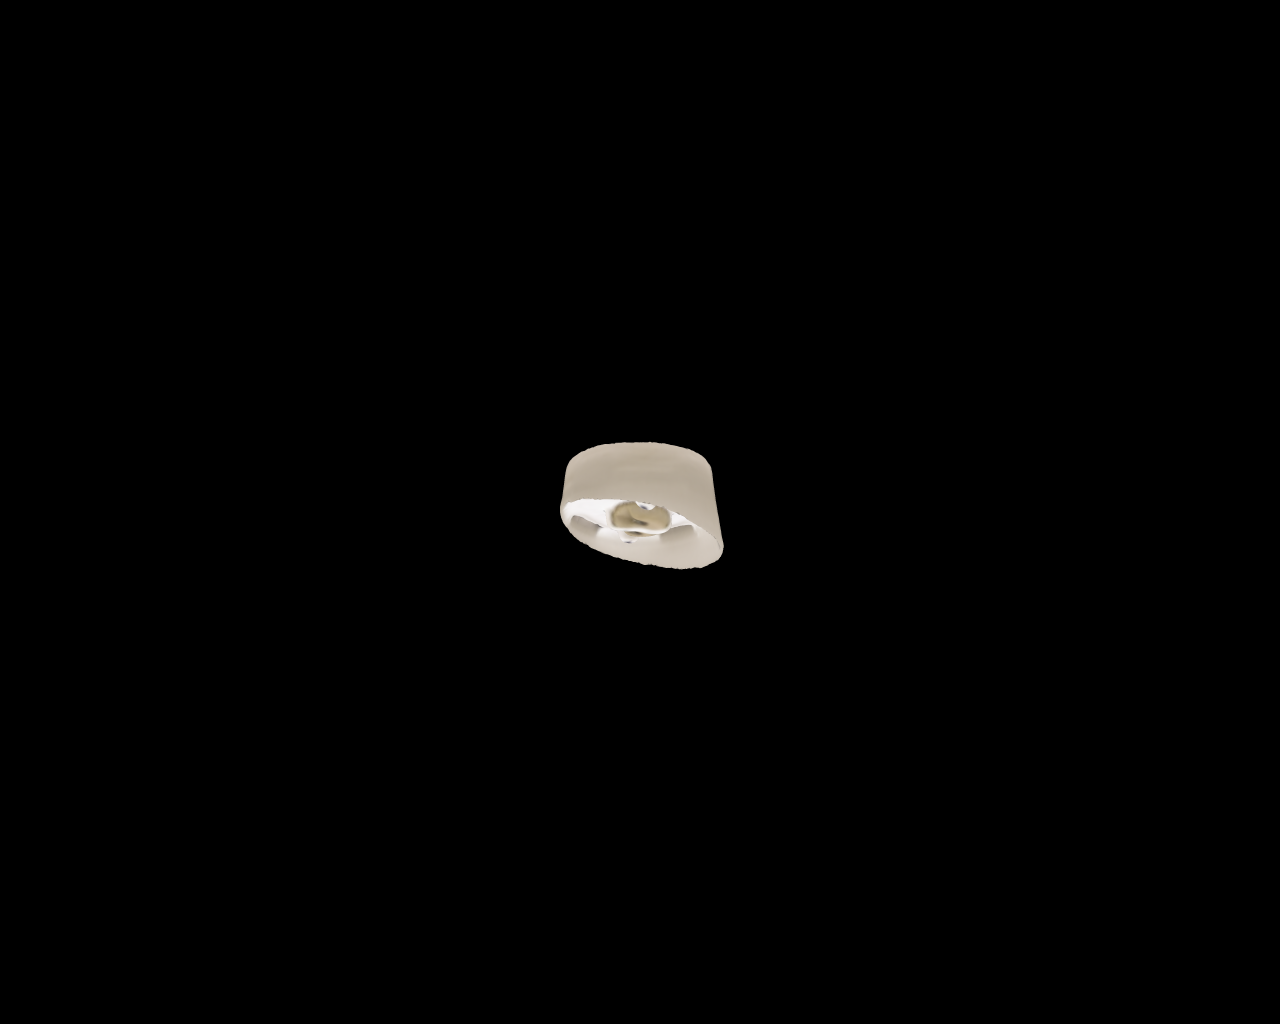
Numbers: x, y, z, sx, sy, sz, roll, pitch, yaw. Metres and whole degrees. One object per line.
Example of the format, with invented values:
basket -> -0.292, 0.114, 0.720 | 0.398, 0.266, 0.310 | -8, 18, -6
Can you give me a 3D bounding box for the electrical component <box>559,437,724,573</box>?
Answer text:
electrical component -> 0.001, -0.003, 0.650 | 0.099, 0.064, 0.099 | 0, -22, 0
